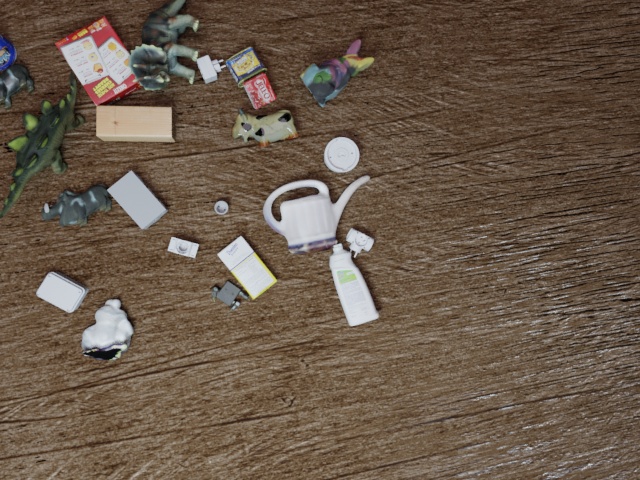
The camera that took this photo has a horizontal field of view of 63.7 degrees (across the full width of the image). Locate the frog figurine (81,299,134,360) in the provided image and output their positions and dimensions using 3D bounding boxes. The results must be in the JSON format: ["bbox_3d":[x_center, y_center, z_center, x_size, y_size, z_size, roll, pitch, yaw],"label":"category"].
[{"bbox_3d":[-0.610,0.257,1.478,0.137,0.120,0.163,-15,55,-1],"label":"frog figurine"}]

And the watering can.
[{"bbox_3d":[0.005,-0.079,1.571,0.348,0.104,0.224,-11,91,-11],"label":"watering can"}]
